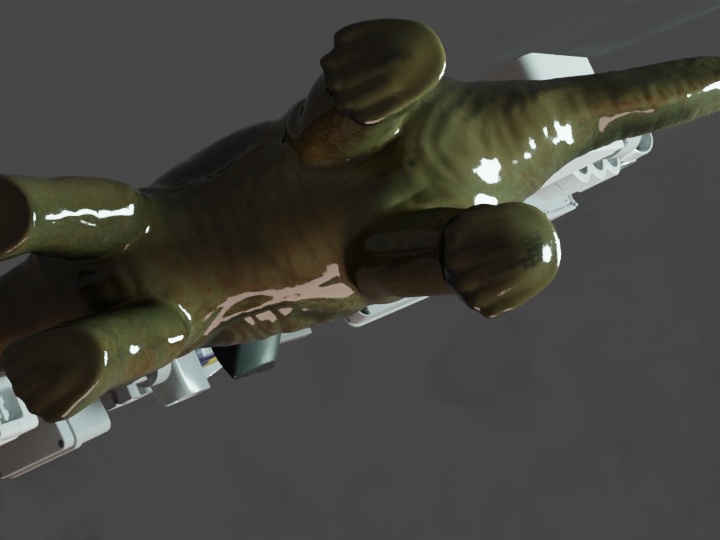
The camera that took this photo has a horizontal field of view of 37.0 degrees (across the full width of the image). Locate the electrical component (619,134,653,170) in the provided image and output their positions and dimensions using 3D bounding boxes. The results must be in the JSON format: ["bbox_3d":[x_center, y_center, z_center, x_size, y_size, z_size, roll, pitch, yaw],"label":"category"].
[{"bbox_3d":[0.240,-0.117,1.007,0.079,0.044,0.077,-20,174,-41],"label":"electrical component"}]

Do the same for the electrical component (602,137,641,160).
[{"bbox_3d":[0.194,-0.109,0.855,0.043,0.043,0.081,-26,175,27],"label":"electrical component"}]

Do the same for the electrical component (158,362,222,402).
[{"bbox_3d":[-0.193,0.103,1.220,0.099,0.064,0.099,-24,176,-2],"label":"electrical component"}]

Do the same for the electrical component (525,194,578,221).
[{"bbox_3d":[0.149,-0.068,0.997,0.096,0.061,0.061,-21,175,-37],"label":"electrical component"}]

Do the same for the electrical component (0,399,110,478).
[{"bbox_3d":[-0.299,0.139,0.998,0.113,0.078,0.057,-27,178,31],"label":"electrical component"}]

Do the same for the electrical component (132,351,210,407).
[{"bbox_3d":[-0.178,0.081,0.944,0.043,0.077,0.079,-27,174,32],"label":"electrical component"}]

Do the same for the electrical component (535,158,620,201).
[{"bbox_3d":[0.166,-0.087,0.919,0.074,0.052,0.138,-26,175,30],"label":"electrical component"}]

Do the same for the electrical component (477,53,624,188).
[{"bbox_3d":[0.094,-0.078,0.609,0.078,0.057,0.113,-26,175,30],"label":"electrical component"}]

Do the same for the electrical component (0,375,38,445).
[{"bbox_3d":[-0.322,0.127,0.900,0.089,0.050,0.056,-25,175,21],"label":"electrical component"}]

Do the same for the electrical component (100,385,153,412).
[{"bbox_3d":[-0.231,0.100,1.037,0.066,0.055,0.048,-27,175,34],"label":"electrical component"}]

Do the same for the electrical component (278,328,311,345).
[{"bbox_3d":[-0.104,0.059,1.176,0.096,0.061,0.062,-22,175,-22],"label":"electrical component"}]

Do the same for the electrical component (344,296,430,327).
[{"bbox_3d":[0.027,0.001,1.071,0.113,0.078,0.057,-22,172,-19],"label":"electrical component"}]
